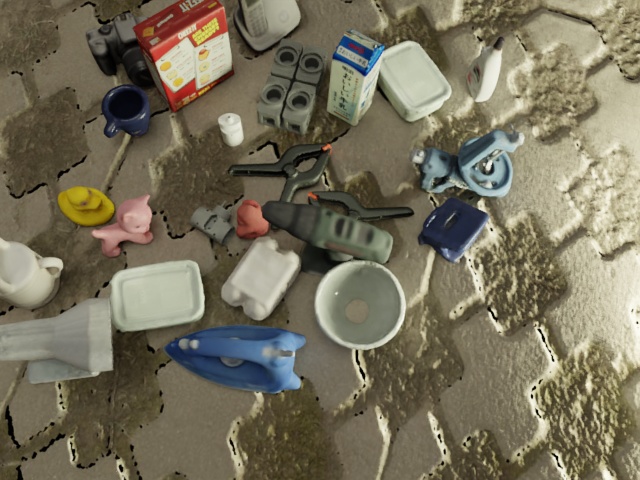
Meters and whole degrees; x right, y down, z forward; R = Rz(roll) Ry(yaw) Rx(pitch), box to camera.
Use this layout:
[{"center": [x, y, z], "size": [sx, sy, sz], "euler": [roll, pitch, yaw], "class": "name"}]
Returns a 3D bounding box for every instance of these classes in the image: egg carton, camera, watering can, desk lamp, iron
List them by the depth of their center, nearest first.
[{"center": [-0.421, 0.174, 0.950], "size": [0.203, 0.213, 0.118], "euler": [-8, 72, -5], "class": "desk lamp"}, {"center": [-0.157, 0.195, 0.993], "size": [0.258, 0.141, 0.118], "euler": [6, 71, -1], "class": "iron"}, {"center": [-0.546, 0.057, 0.994], "size": [0.173, 0.194, 0.101], "euler": [-33, 75, -12], "class": "watering can"}, {"center": [-0.108, 0.072, 1.075], "size": [0.107, 0.069, 0.150], "euler": [30, 73, 7], "class": "egg carton"}, {"center": [-0.403, -0.394, 1.202], "size": [0.143, 0.101, 0.136], "euler": [-21, 73, -9], "class": "camera"}]

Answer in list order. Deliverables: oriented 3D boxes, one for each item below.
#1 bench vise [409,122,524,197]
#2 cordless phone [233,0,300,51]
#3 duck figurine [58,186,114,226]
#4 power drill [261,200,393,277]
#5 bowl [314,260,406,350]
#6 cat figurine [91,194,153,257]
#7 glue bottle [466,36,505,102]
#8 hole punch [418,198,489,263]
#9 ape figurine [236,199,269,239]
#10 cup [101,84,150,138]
[{"center": [0.283, -0.144, 1.086], "size": [0.207, 0.220, 0.121], "euler": [-7, 72, -5], "class": "bench vise"}, {"center": [-0.116, -0.505, 1.208], "size": [0.094, 0.185, 0.148], "euler": [44, 75, 12], "class": "cordless phone"}, {"center": [-0.458, -0.075, 1.100], "size": [0.104, 0.086, 0.077], "euler": [15, 71, 3], "class": "duck figurine"}, {"center": [0.009, 0.004, 1.030], "size": [0.229, 0.208, 0.076], "euler": [12, 71, 2], "class": "power drill"}, {"center": [0.070, 0.125, 1.062], "size": [0.167, 0.075, 0.167], "euler": [1, 71, -2], "class": "bowl"}, {"center": [-0.365, -0.031, 1.072], "size": [0.128, 0.118, 0.067], "euler": [-25, 74, -10], "class": "cat figurine"}, {"center": [0.348, -0.364, 1.188], "size": [0.037, 0.173, 0.078], "euler": [-15, 72, -7], "class": "glue bottle"}, {"center": [0.257, -0.024, 1.112], "size": [0.101, 0.091, 0.109], "euler": [38, 74, 10], "class": "hole punch"}, {"center": [-0.136, -0.043, 1.100], "size": [0.076, 0.092, 0.078], "euler": [29, 73, 7], "class": "ape figurine"}, {"center": [-0.387, -0.241, 1.154], "size": [0.091, 0.095, 0.118], "euler": [24, 72, 6], "class": "cup"}]
